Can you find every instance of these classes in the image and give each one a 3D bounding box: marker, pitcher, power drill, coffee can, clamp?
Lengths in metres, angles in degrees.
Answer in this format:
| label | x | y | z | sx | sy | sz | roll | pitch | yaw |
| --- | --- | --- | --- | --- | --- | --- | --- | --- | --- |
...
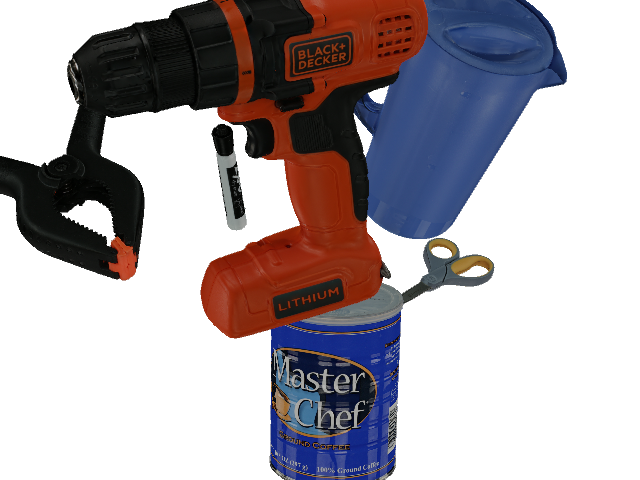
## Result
| label | x | y | z | sx | sy | sz | roll | pitch | yaw |
| --- | --- | --- | --- | --- | --- | --- | --- | --- | --- |
| marker | -0.083 | -0.058 | 0.979 | 0.020 | 0.020 | 0.121 | 0 | -44 | 5 |
| pitcher | 0.107 | -0.120 | 1.013 | 0.144 | 0.149 | 0.243 | -12 | -35 | -28 |
| power drill | -0.032 | -0.040 | 0.562 | 0.184 | 0.188 | 0.057 | -14 | 39 | -18 |
| coffee can | 0.011 | 0.109 | 0.837 | 0.103 | 0.140 | 0.103 | 1 | 15 | 0 |
| clamp | -0.189 | -0.050 | 0.811 | 0.164 | 0.036 | 0.210 | -33 | 56 | -27 |

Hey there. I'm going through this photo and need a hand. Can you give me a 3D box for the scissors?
| label | x | y | z | sx | sy | sz | roll | pitch | yaw |
| --- | --- | --- | --- | --- | --- | --- | --- | --- | --- |
| scissors | 0.121 | 0.037 | 1.262 | 0.201 | 0.016 | 0.096 | -11 | 40 | -36 |
